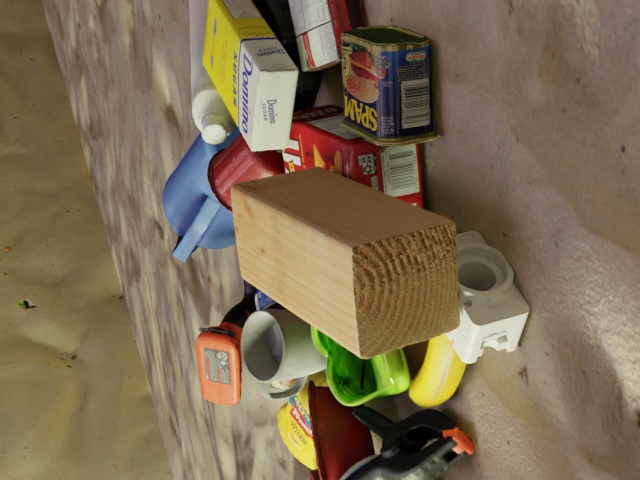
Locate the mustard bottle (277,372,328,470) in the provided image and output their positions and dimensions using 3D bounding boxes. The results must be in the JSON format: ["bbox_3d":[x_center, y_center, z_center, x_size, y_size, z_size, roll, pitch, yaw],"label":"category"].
[{"bbox_3d":[-0.001,0.214,1.310,0.096,0.058,0.192,54,154,18],"label":"mustard bottle"}]

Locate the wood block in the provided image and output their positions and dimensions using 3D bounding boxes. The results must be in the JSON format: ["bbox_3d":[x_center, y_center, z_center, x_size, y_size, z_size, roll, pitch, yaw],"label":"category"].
[{"bbox_3d":[0.014,0.011,0.856,0.206,0.090,0.090,27,127,57],"label":"wood block"}]

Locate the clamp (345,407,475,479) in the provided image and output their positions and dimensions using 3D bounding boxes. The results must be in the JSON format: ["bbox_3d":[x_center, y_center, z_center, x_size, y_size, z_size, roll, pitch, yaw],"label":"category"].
[{"bbox_3d":[0.074,0.194,1.015,0.172,0.039,0.120,-25,38,35],"label":"clamp"}]

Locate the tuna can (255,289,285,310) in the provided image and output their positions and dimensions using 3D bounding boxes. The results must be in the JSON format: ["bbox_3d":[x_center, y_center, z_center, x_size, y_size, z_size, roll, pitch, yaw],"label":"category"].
[{"bbox_3d":[-0.034,0.073,1.270,0.086,0.086,0.034,108,154,-59],"label":"tuna can"}]

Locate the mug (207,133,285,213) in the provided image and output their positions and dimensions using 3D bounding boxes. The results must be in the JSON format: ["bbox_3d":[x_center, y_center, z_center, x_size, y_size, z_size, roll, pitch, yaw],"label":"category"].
[{"bbox_3d":[-0.057,-0.087,1.163,0.093,0.117,0.082,45,135,-4],"label":"mug"}]

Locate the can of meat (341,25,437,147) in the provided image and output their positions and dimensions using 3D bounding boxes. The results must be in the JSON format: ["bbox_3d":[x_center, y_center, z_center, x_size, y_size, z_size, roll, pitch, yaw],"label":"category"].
[{"bbox_3d":[0.056,-0.132,0.901,0.102,0.057,0.084,-140,44,-62],"label":"can of meat"}]

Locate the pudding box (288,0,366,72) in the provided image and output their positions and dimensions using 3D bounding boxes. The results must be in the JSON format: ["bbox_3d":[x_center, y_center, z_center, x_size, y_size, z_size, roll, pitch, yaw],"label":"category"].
[{"bbox_3d":[0.007,-0.211,1.025,0.114,0.039,0.090,-176,74,-70],"label":"pudding box"}]

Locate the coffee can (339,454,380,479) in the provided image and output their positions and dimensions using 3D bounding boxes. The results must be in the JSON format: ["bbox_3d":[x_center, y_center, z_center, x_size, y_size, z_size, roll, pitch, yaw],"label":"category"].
[{"bbox_3d":[0.083,0.288,1.035,0.140,0.102,0.103,-134,35,-58],"label":"coffee can"}]

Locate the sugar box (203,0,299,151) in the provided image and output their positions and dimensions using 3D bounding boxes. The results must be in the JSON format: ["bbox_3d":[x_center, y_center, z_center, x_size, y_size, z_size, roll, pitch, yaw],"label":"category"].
[{"bbox_3d":[-0.075,-0.176,1.086,0.176,0.048,0.093,-117,29,-47],"label":"sugar box"}]

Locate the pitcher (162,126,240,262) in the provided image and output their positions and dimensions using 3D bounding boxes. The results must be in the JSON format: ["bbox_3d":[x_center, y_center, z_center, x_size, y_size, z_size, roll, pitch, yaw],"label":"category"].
[{"bbox_3d":[-0.121,-0.074,1.359,0.243,0.144,0.149,136,120,-66],"label":"pitcher"}]

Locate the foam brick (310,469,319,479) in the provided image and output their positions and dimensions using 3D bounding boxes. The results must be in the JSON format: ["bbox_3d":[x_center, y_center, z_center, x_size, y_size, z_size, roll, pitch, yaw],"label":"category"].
[{"bbox_3d":[0.024,0.322,1.322,0.078,0.053,0.051,-123,26,-49],"label":"foam brick"}]

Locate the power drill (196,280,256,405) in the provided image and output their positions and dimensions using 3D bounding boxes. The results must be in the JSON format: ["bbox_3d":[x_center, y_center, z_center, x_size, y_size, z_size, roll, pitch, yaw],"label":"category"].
[{"bbox_3d":[-0.099,0.134,1.409,0.187,0.057,0.184,-58,-31,-56],"label":"power drill"}]

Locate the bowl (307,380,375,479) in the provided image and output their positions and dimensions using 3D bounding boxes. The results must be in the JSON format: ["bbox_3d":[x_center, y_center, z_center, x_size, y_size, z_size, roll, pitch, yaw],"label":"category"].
[{"bbox_3d":[0.029,0.226,1.149,0.162,0.055,0.162,-11,-90,-87],"label":"bowl"}]

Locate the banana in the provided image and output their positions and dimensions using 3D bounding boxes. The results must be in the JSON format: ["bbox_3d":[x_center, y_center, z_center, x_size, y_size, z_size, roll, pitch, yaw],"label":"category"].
[{"bbox_3d":[0.108,0.098,0.944,0.069,0.037,0.198,-93,7,-46],"label":"banana"}]

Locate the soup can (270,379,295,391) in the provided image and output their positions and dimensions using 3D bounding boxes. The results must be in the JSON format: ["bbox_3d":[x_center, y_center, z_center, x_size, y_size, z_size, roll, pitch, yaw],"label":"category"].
[{"bbox_3d":[-0.043,0.134,1.371,0.069,0.068,0.102,-130,32,-56],"label":"soup can"}]

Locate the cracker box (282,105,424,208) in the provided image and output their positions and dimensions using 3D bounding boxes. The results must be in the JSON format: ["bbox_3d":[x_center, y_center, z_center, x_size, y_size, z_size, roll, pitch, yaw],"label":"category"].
[{"bbox_3d":[0.029,-0.033,1.025,0.214,0.072,0.164,-146,46,-66],"label":"cracker box"}]

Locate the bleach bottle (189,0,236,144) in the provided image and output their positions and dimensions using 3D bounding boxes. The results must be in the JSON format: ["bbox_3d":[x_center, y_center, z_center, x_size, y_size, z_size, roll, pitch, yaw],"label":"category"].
[{"bbox_3d":[-0.121,-0.211,1.240,0.102,0.068,0.251,79,-174,-46],"label":"bleach bottle"}]
